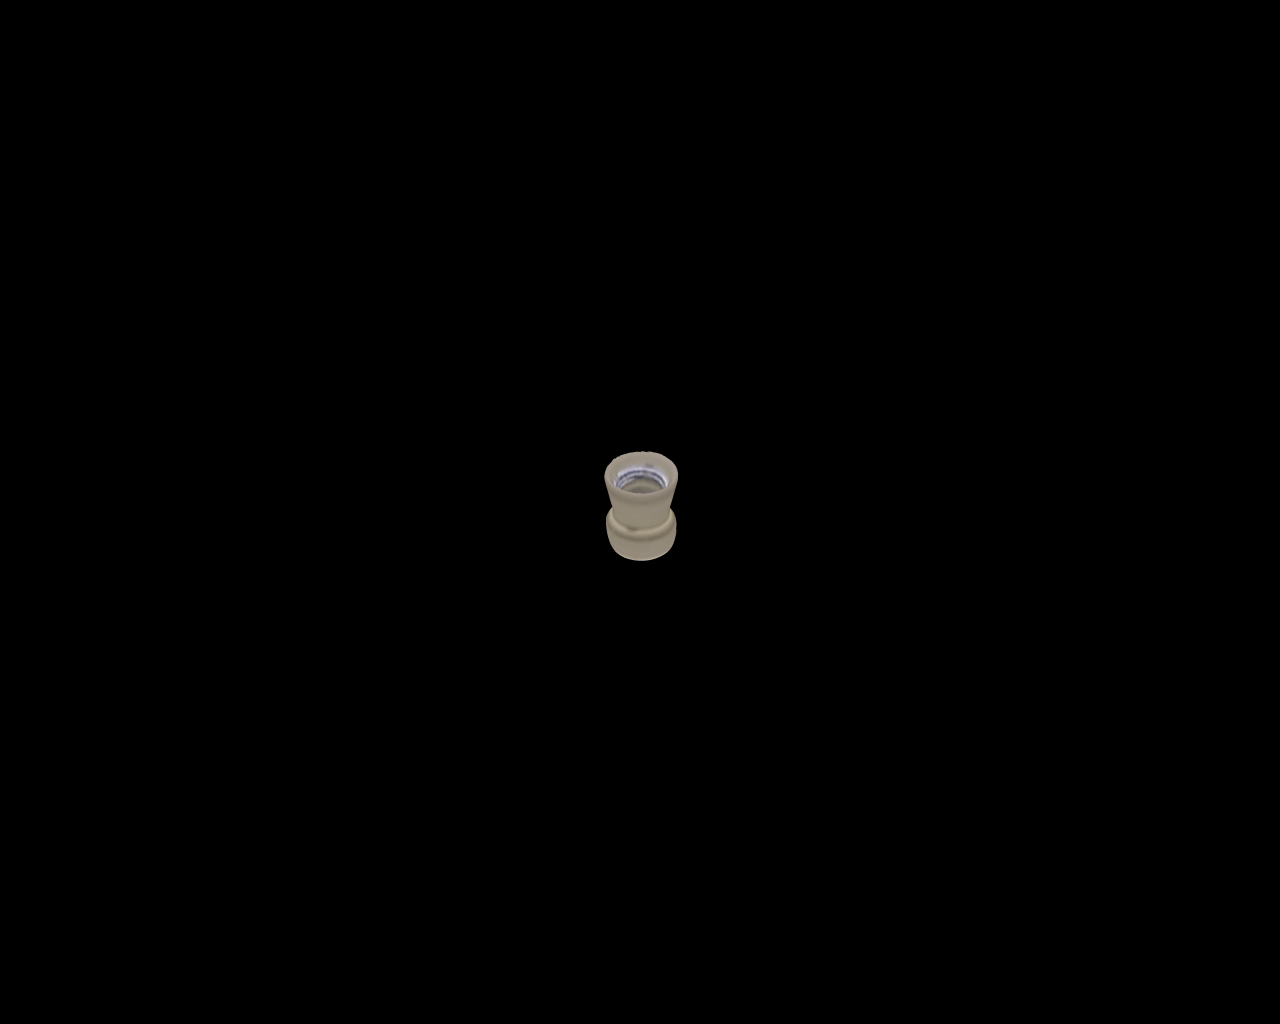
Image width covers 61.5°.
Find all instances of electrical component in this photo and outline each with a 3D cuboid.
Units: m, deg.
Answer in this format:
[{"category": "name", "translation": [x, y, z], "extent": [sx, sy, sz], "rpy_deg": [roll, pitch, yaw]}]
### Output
[{"category": "electrical component", "translation": [0.001, -0.003, 0.650], "extent": [0.045, 0.055, 0.045], "rpy_deg": [0, 39, 0]}]
